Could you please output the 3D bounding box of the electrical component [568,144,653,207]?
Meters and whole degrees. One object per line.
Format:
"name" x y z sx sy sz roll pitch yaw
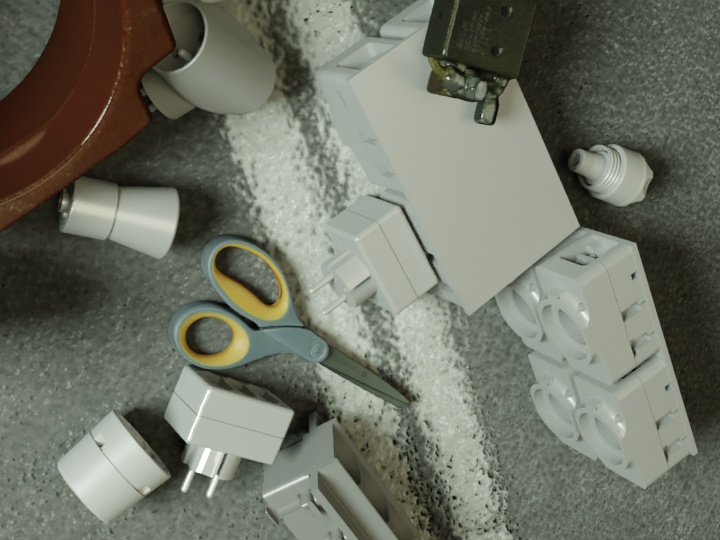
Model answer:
"electrical component" 0.185 -0.074 0.807 0.062 0.043 0.043 16 95 -30

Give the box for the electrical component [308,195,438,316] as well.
"electrical component" 0.000 0.000 0.721 0.077 0.047 0.065 -37 118 -16

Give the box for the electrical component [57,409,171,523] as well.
"electrical component" -0.153 0.123 0.666 0.047 0.055 0.055 -40 119 -10

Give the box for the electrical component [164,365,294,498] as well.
"electrical component" -0.093 0.111 0.700 0.066 0.047 0.076 21 92 -32

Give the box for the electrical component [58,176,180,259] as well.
"electrical component" -0.145 -0.034 0.637 0.065 0.044 0.044 11 98 -26

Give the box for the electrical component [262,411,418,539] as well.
"electrical component" -0.013 0.170 0.747 0.063 0.078 0.121 -27 119 12

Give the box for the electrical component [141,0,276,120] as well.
"electrical component" -0.101 -0.114 0.629 0.079 0.043 0.077 -28 160 18

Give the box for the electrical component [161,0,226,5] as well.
"electrical component" -0.092 -0.195 0.619 0.077 0.044 0.079 -23 113 -22

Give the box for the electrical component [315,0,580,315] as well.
"electrical component" 0.060 -0.079 0.726 0.105 0.060 0.186 -37 118 -16

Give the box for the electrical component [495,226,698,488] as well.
"electrical component" 0.170 0.062 0.798 0.060 0.105 0.186 -32 116 -18
